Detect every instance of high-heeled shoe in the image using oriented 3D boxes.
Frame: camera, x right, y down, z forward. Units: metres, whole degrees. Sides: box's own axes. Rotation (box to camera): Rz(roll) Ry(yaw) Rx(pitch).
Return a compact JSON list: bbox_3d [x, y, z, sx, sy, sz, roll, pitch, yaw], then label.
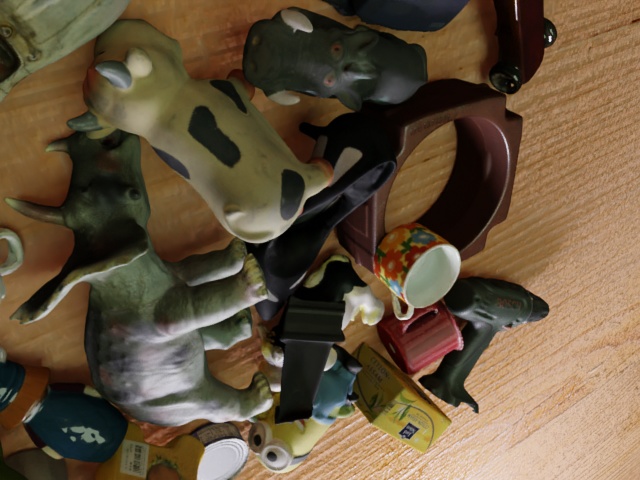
[{"bbox_3d":[-0.001,-0.002,0.508,0.086,0.145,0.248,-4,118,-33],"label":"high-heeled shoe"}]

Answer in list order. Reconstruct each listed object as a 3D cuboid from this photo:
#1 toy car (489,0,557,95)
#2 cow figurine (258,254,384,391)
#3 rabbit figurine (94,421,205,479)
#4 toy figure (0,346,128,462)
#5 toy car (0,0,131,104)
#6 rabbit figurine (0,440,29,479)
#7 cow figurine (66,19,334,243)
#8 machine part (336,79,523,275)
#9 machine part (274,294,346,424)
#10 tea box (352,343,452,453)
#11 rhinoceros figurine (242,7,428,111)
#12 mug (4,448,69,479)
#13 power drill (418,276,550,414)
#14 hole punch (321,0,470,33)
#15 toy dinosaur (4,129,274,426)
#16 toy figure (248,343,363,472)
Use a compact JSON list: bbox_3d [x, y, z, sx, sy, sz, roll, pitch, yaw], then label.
[{"bbox_3d":[0.201,-0.240,0.549,0.089,0.053,0.202,-50,145,-8],"label":"toy car"},{"bbox_3d":[-0.015,0.096,0.613,0.167,0.068,0.098,-41,128,-10],"label":"cow figurine"},{"bbox_3d":[-0.204,0.298,0.562,0.121,0.162,0.173,25,124,-40],"label":"rabbit figurine"},{"bbox_3d":[-0.249,0.150,0.481,0.058,0.064,0.154,-30,122,35],"label":"toy figure"},{"bbox_3d":[-0.209,-0.133,0.341,0.202,0.056,0.073,-40,133,-7],"label":"toy car"},{"bbox_3d":[-0.310,0.218,0.441,0.170,0.121,0.159,-1,83,-6],"label":"rabbit figurine"},{"bbox_3d":[-0.091,-0.078,0.400,0.085,0.195,0.127,-38,-173,35],"label":"cow figurine"},{"bbox_3d":[0.116,-0.064,0.593,0.201,0.087,0.200,-20,127,-22],"label":"machine part"},{"bbox_3d":[-0.016,0.126,0.565,0.084,0.039,0.138,9,101,-32],"label":"machine part"},{"bbox_3d":[0.105,0.225,0.758,0.068,0.098,0.169,-46,135,-1],"label":"tea box"},{"bbox_3d":[0.013,-0.144,0.448,0.190,0.112,0.073,-9,125,-44],"label":"rhinoceros figurine"},{"bbox_3d":[-0.280,0.279,0.516,0.081,0.107,0.109,-3,117,-32],"label":"mug"},{"bbox_3d":[0.253,0.158,0.823,0.232,0.086,0.207,24,100,-39],"label":"power drill"},{"bbox_3d":[0.086,-0.238,0.462,0.142,0.092,0.115,-9,126,-35],"label":"hole punch"},{"bbox_3d":[-0.147,0.097,0.496,0.192,0.131,0.404,-11,129,-14],"label":"toy dinosaur"},{"bbox_3d":[-0.014,0.216,0.682,0.180,0.082,0.089,-51,131,0],"label":"toy figure"}]
